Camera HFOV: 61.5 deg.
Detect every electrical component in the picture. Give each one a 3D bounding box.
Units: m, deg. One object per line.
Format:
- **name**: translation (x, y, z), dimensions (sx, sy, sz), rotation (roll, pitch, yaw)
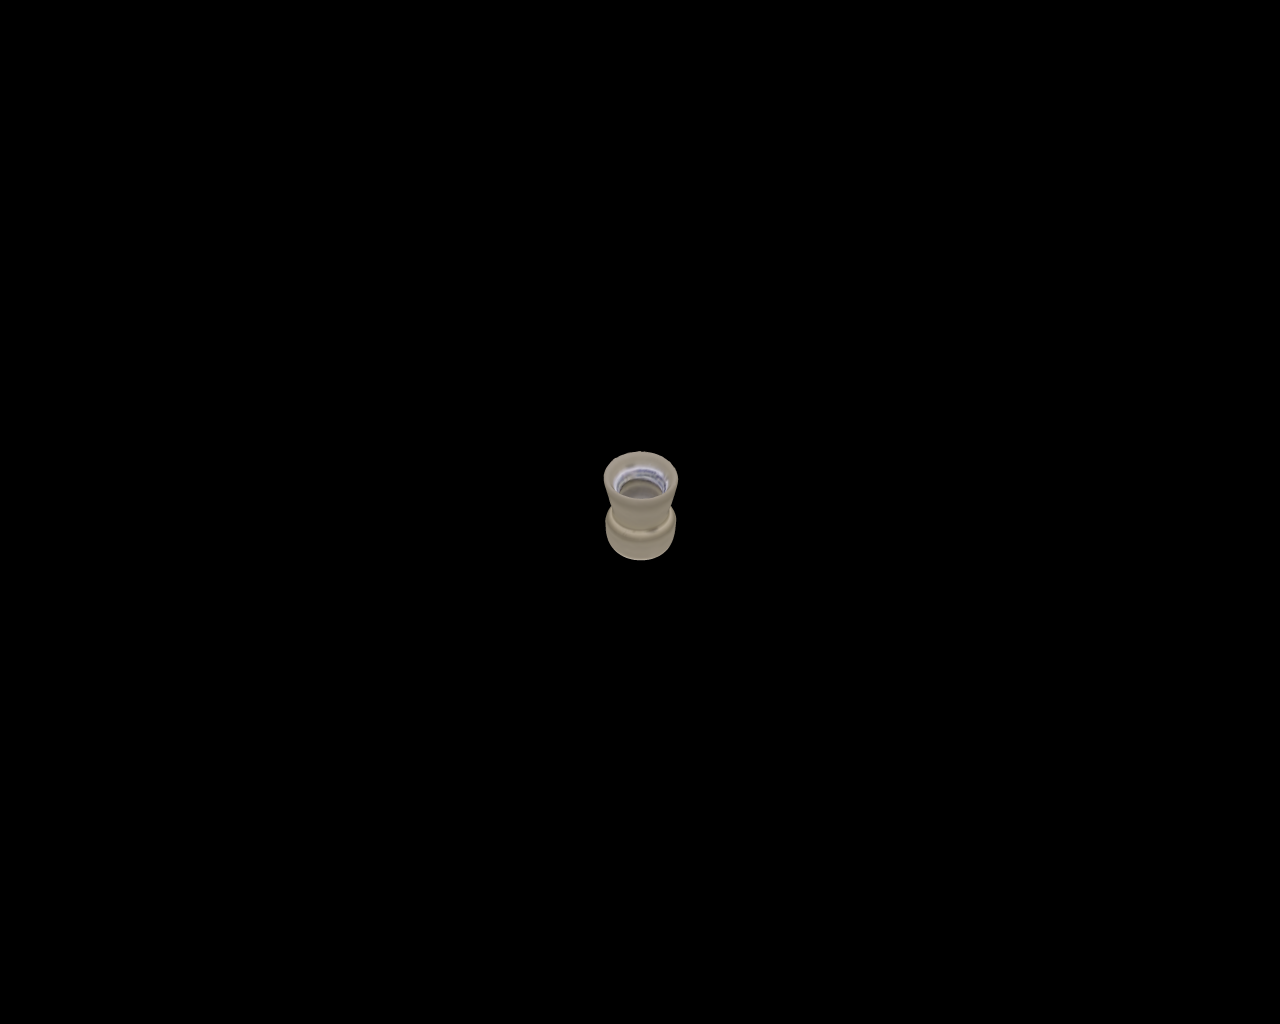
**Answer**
- **electrical component**: translation (0.001, -0.003, 0.650), dimensions (0.045, 0.055, 0.045), rotation (0, 45, 0)
